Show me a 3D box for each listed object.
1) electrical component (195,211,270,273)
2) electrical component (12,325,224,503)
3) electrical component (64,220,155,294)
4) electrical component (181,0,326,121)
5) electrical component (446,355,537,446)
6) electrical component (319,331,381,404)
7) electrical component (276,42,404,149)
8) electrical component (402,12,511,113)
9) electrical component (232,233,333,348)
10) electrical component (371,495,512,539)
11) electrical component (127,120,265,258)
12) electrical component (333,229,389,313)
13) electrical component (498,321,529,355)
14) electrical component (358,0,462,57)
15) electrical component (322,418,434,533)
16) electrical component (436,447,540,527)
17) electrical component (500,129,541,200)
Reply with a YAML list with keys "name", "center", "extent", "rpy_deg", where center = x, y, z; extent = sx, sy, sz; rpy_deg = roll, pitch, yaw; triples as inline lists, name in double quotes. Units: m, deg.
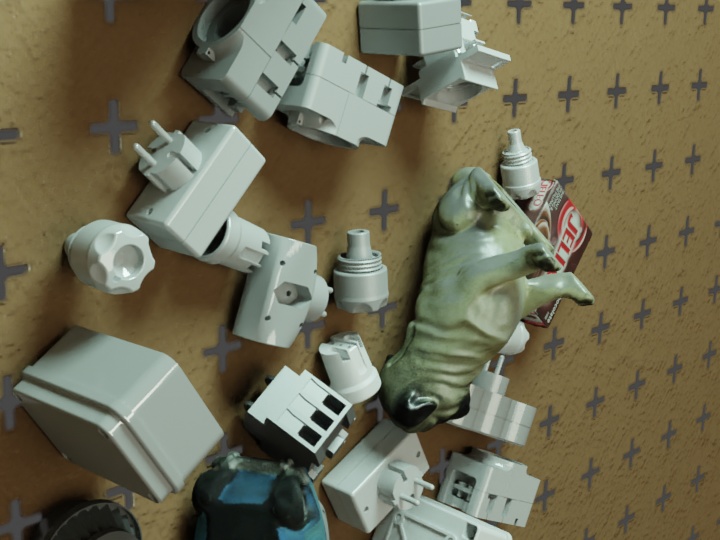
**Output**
- name: "electrical component"
  center: [-0.090, -0.020, 0.748]
  extent: [0.046, 0.040, 0.040]
  rpy_deg: [24, 83, -51]
- name: "electrical component"
  center: [-0.150, 0.088, 0.662]
  extent: [0.057, 0.113, 0.078]
  rpy_deg: [-49, 130, -29]
- name: "electrical component"
  center: [-0.160, -0.010, 0.664]
  extent: [0.043, 0.062, 0.043]
  rpy_deg: [-13, 109, -42]
- name: "electrical component"
  center: [-0.074, -0.154, 0.722]
  extent: [0.056, 0.050, 0.089]
  rpy_deg: [40, 71, -43]
- name: "electrical component"
  center: [0.113, 0.110, 0.975]
  extent: [0.138, 0.052, 0.073]
  rpy_deg: [24, 83, -46]
- name: "electrical component"
  center: [-0.009, 0.077, 0.855]
  extent: [0.040, 0.040, 0.046]
  rpy_deg: [-36, 118, -33]
- name: "electrical component"
  center: [-0.019, -0.123, 0.784]
  extent: [0.089, 0.050, 0.055]
  rpy_deg: [19, 86, -46]
- name: "electrical component"
  center: [0.072, -0.165, 0.851]
  extent: [0.042, 0.081, 0.063]
  rpy_deg: [3, 69, -47]
- name: "electrical component"
  center: [-0.050, 0.018, 0.794]
  extent: [0.079, 0.043, 0.077]
  rpy_deg: [16, 89, -46]
- name: "electrical component"
  center: [0.060, 0.256, 0.920]
  extent: [0.056, 0.109, 0.108]
  rpy_deg: [30, 79, -43]
- name: "electrical component"
  center: [-0.118, -0.065, 0.702]
  extent: [0.075, 0.047, 0.083]
  rpy_deg: [48, 67, -41]
- name: "electrical component"
  center: [0.000, 0.000, 0.841]
  extent: [0.043, 0.043, 0.062]
  rpy_deg: [-16, 110, -42]
- name: "electrical component"
  center: [0.126, 0.059, 0.989]
  extent: [0.061, 0.035, 0.035]
  rpy_deg: [10, 93, -44]
- name: "electrical component"
  center: [0.037, -0.203, 0.810]
  extent: [0.047, 0.066, 0.076]
  rpy_deg: [-20, 114, -40]
- name: "electrical component"
  center: [0.027, 0.175, 0.888]
  extent: [0.083, 0.076, 0.047]
  rpy_deg: [-41, 126, -30]
- name: "electrical component"
  center: [0.123, 0.202, 1.010]
  extent: [0.089, 0.050, 0.055]
  rpy_deg: [24, 84, -46]
- name: "electrical component"
  center: [0.143, -0.096, 0.966]
  extent: [0.035, 0.035, 0.061]
  rpy_deg: [-30, 117, -37]
